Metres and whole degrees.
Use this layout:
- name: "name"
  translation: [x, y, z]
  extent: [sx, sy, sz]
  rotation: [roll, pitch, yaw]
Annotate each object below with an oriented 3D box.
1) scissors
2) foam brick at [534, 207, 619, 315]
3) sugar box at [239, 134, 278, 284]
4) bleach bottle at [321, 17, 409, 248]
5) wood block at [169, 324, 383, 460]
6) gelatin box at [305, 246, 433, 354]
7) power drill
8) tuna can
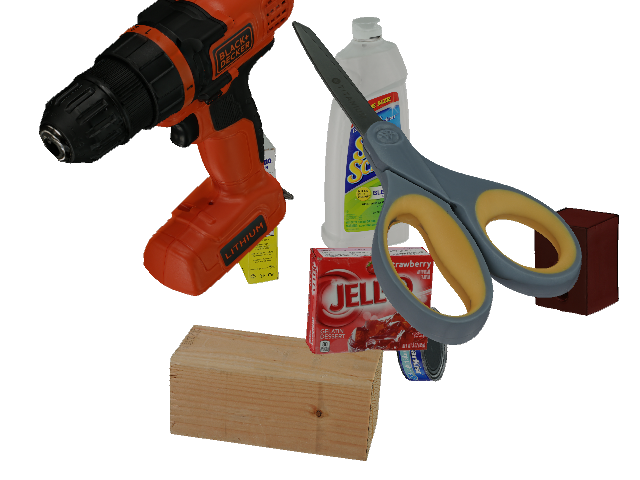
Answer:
- name: "scissors"
  translation: [0.049, -0.037, 0.475]
  extent: [0.096, 0.202, 0.016]
  rotation: [-2, -43, -12]
- name: "foam brick"
  translation: [0.214, 0.017, 0.893]
  extent: [0.053, 0.078, 0.051]
  rotation: [11, 22, 44]
- name: "sugar box"
  translation: [-0.083, -0.045, 1.326]
  extent: [0.048, 0.176, 0.093]
  rotation: [-9, 25, -13]
- name: "bleach bottle"
  translation: [0.046, -0.116, 1.166]
  extent: [0.102, 0.251, 0.068]
  rotation: [-8, 25, -9]
- name: "wood block"
  translation: [-0.045, 0.157, 1.109]
  extent: [0.206, 0.091, 0.090]
  rotation: [7, 21, 9]
- name: "gelatin box"
  translation: [0.035, 0.043, 0.777]
  extent: [0.089, 0.073, 0.030]
  rotation: [-1, 14, -14]
- name: "power drill"
  translation: [-0.080, -0.055, 0.642]
  extent: [0.057, 0.188, 0.184]
  rotation: [30, 54, 25]
- name: "tuna can"
  translation: [0.118, 0.121, 1.242]
  extent: [0.034, 0.086, 0.086]
  rotation: [-5, -2, 25]
